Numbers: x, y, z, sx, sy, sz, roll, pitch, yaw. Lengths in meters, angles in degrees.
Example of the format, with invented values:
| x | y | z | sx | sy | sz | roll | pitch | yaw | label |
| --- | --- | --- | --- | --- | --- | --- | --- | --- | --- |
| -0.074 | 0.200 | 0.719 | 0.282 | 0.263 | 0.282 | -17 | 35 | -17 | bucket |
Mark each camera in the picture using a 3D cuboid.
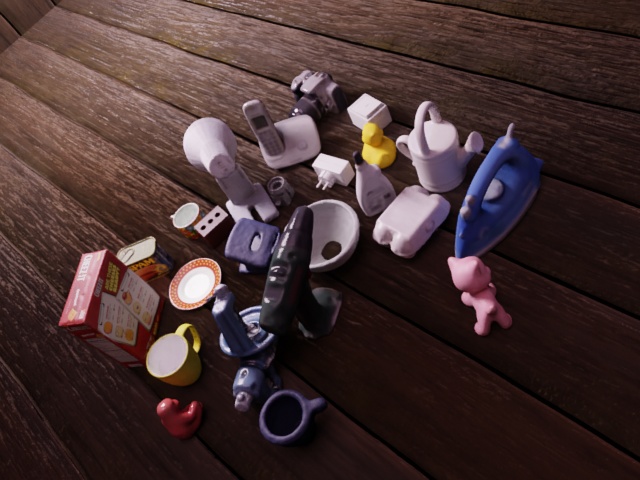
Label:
| x | y | z | sx | sy | sz | roll | pitch | yaw | label |
| --- | --- | --- | --- | --- | --- | --- | --- | --- | --- |
| -0.028 | -0.349 | 1.425 | 0.142 | 0.101 | 0.137 | 32 | 74 | 37 | camera |

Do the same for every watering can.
| x | y | z | sx | sy | sz | roll | pitch | yaw | label |
| --- | --- | --- | --- | --- | --- | --- | --- | --- | --- |
| 0.233 | -0.192 | 1.133 | 0.172 | 0.195 | 0.101 | -9 | 54 | 19 | watering can |

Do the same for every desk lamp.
| x | y | z | sx | sy | sz | roll | pitch | yaw | label |
| --- | --- | --- | --- | --- | --- | --- | --- | --- | --- |
| -0.205 | -0.151 | 1.291 | 0.118 | 0.214 | 0.202 | -35 | 50 | -2 | desk lamp |

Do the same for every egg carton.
| x | y | z | sx | sy | sz | roll | pitch | yaw | label |
| --- | --- | --- | --- | --- | --- | --- | --- | --- | --- |
| 0.181 | -0.036 | 1.128 | 0.107 | 0.070 | 0.150 | 31 | 73 | 37 | egg carton |

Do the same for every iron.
| x | y | z | sx | sy | sz | roll | pitch | yaw | label |
| --- | --- | --- | --- | --- | --- | --- | --- | --- | --- |
| 0.310 | -0.086 | 1.057 | 0.118 | 0.142 | 0.258 | 23 | 69 | 35 | iron |

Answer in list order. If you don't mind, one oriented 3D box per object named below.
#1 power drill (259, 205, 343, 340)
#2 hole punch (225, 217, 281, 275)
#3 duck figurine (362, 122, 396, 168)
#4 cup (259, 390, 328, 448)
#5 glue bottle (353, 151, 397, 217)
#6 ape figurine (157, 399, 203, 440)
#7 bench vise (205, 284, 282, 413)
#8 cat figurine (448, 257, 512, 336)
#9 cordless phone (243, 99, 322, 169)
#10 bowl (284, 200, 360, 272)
| x | y | z | sx | sy | sz | roll | pitch | yaw | label |
| --- | --- | --- | --- | --- | --- | --- | --- | --- | --- |
| -0.032 | 0.082 | 1.049 | 0.075 | 0.209 | 0.230 | 5 | 59 | 27 | power drill |
| -0.135 | 0.012 | 1.224 | 0.100 | 0.091 | 0.109 | 2 | 58 | 26 | hole punch |
| 0.123 | -0.217 | 1.272 | 0.077 | 0.086 | 0.104 | -24 | 50 | 7 | duck figurine |
| -0.031 | 0.305 | 0.966 | 0.117 | 0.095 | 0.091 | -25 | 50 | 7 | cup |
| 0.099 | -0.120 | 1.157 | 0.078 | 0.174 | 0.037 | -28 | 50 | 4 | glue bottle |
| -0.266 | 0.323 | 1.061 | 0.077 | 0.092 | 0.076 | -1 | 57 | 24 | ape figurine |
| -0.124 | 0.184 | 1.012 | 0.121 | 0.220 | 0.207 | -24 | 50 | 7 | bench vise |
| 0.268 | 0.083 | 0.972 | 0.067 | 0.118 | 0.127 | -25 | 50 | 6 | cat figurine |
| -0.088 | -0.261 | 1.334 | 0.147 | 0.186 | 0.094 | -19 | 51 | 12 | cordless phone |
| 0.011 | 0.004 | 1.173 | 0.167 | 0.075 | 0.167 | -12 | 53 | 17 | bowl |
